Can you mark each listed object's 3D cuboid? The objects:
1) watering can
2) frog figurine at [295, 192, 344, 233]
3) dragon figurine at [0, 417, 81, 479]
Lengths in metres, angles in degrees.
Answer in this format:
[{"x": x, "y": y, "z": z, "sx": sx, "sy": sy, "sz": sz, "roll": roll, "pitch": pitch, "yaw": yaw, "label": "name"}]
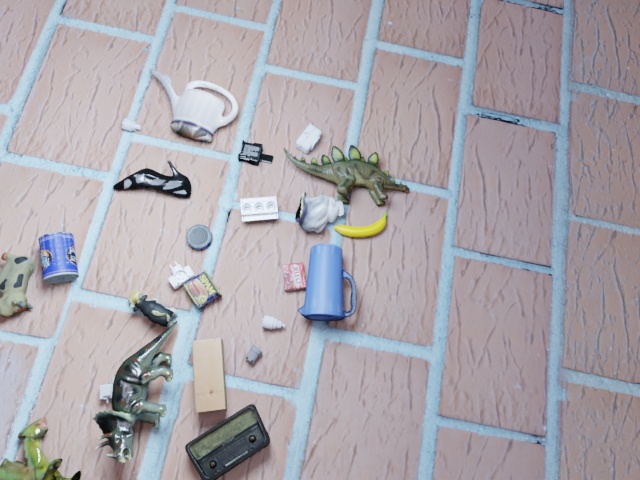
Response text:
[{"x": -0.468, "y": -0.475, "z": 1.831, "sx": 0.347, "sy": 0.102, "sz": 0.227, "roll": 17, "pitch": 73, "yaw": -1, "label": "watering can"}, {"x": 0.005, "y": -0.088, "z": 1.757, "sx": 0.159, "sy": 0.124, "sz": 0.136, "roll": 10, "pitch": 106, "yaw": -12, "label": "frog figurine"}, {"x": -0.827, "y": 0.719, "z": 1.447, "sx": 0.243, "sy": 0.120, "sz": 0.417, "roll": 4, "pitch": 70, "yaw": 13, "label": "dragon figurine"}]
